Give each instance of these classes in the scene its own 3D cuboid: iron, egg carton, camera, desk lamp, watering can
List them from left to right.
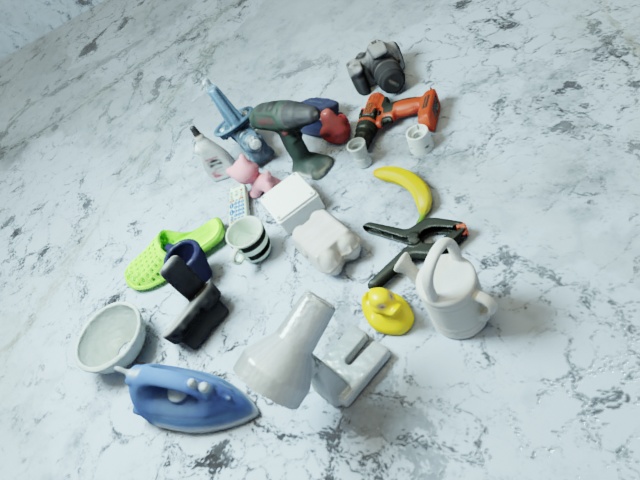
[{"bbox_3d":[-0.246,0.272,1.036,0.257,0.142,0.119,-1,53,28],"label":"iron"},{"bbox_3d":[-0.014,0.189,0.928,0.203,0.214,0.117,-47,47,-14],"label":"desk lamp"},{"bbox_3d":[0.011,0.004,1.169,0.107,0.070,0.149,-42,46,-8],"label":"egg carton"},{"bbox_3d":[0.146,-0.425,1.430,0.143,0.101,0.136,-25,46,8],"label":"camera"},{"bbox_3d":[0.198,0.071,0.924,0.172,0.195,0.101,0,54,28],"label":"watering can"}]

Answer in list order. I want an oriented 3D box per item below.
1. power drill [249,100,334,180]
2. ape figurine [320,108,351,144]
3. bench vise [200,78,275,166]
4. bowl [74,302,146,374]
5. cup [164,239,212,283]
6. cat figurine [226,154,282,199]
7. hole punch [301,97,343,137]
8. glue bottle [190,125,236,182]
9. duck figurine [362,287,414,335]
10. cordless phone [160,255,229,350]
[{"bbox_3d":[-0.052,-0.236,1.305,0.228,0.209,0.076,19,65,38],"label":"power drill"},{"bbox_3d":[0.031,-0.280,1.378,0.078,0.092,0.076,-28,46,5],"label":"ape figurine"},{"bbox_3d":[-0.202,-0.303,1.433,0.206,0.220,0.121,23,67,40],"label":"bench vise"},{"bbox_3d":[-0.435,0.220,1.228,0.167,0.075,0.167,-15,48,17],"label":"bowl"},{"bbox_3d":[-0.292,0.054,1.274,0.117,0.095,0.092,26,69,40],"label":"cup"},{"bbox_3d":[-0.155,-0.152,1.355,0.127,0.118,0.067,15,62,36],"label":"cat figurine"},{"bbox_3d":[-0.013,-0.325,1.440,0.108,0.091,0.101,19,65,38],"label":"hole punch"},{"bbox_3d":[-0.277,-0.222,1.440,0.078,0.174,0.037,-22,46,11],"label":"glue bottle"},{"bbox_3d":[0.110,0.114,1.013,0.104,0.086,0.077,29,71,41],"label":"duck figurine"},{"bbox_3d":[-0.284,0.122,1.150,0.093,0.186,0.148,20,65,38],"label":"cordless phone"}]
